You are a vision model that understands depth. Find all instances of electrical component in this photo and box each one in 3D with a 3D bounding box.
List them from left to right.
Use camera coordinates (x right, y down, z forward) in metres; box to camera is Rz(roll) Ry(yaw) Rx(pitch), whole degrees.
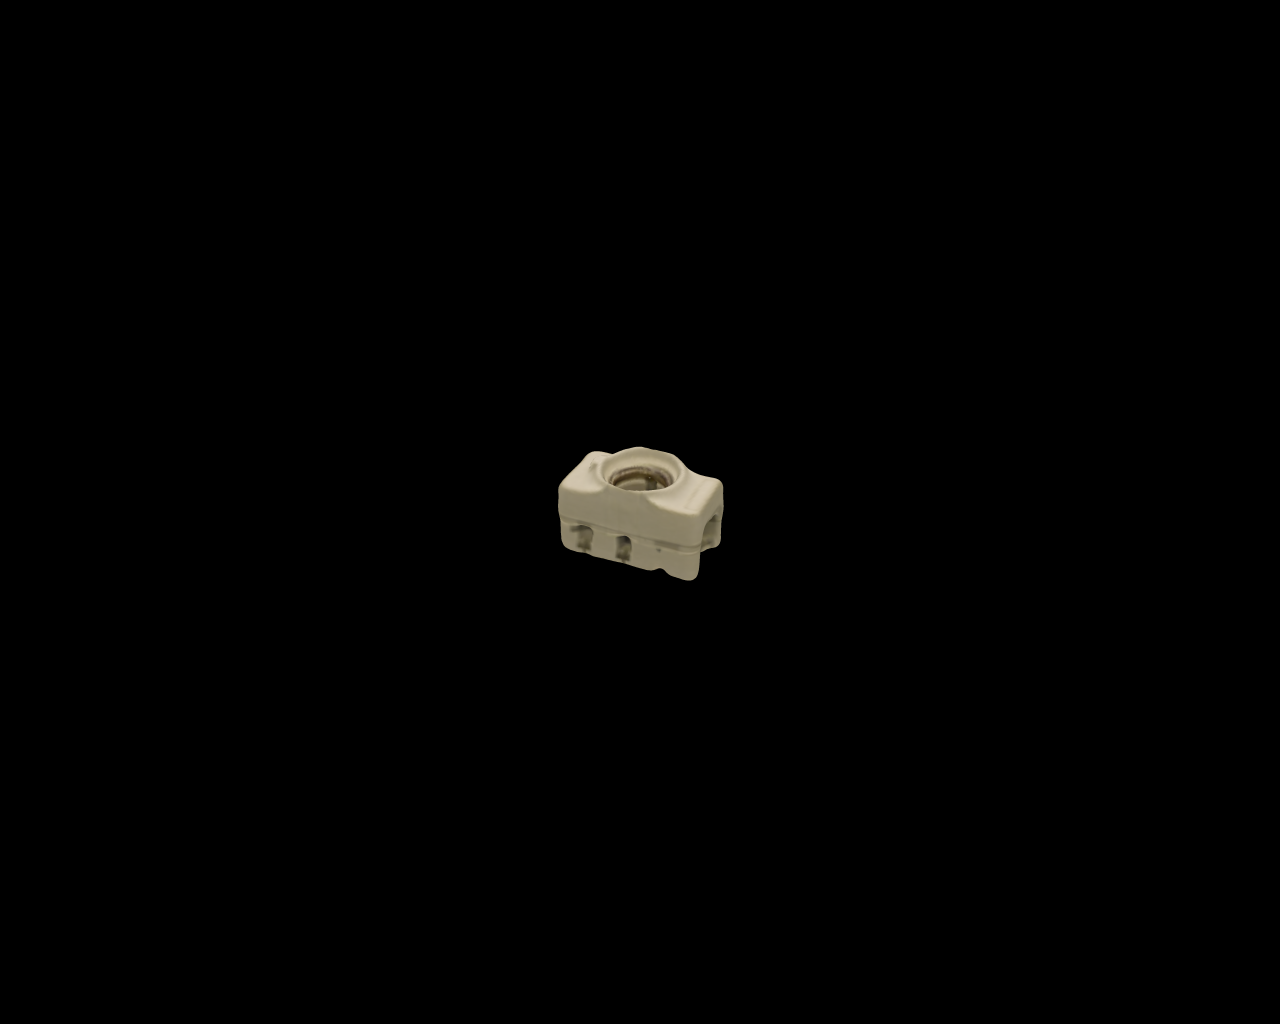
[{"bbox_3d":[0.001,-0.003,0.650,0.089,0.055,0.050,14,36,20],"label":"electrical component"}]
